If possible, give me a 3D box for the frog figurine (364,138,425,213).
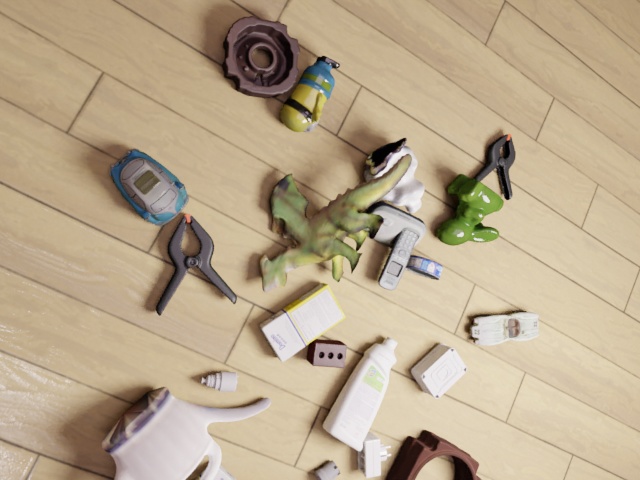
[{"bbox_3d":[0.183,-0.144,1.207,0.122,0.140,0.157,0,-43,50],"label":"frog figurine"}]

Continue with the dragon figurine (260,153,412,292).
[{"bbox_3d":[0.003,-0.056,1.119,0.243,0.410,0.122,29,-1,1],"label":"dragon figurine"}]

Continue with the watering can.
[{"bbox_3d":[-0.276,0.389,1.036,0.353,0.223,0.103,-43,8,-31],"label":"watering can"}]
